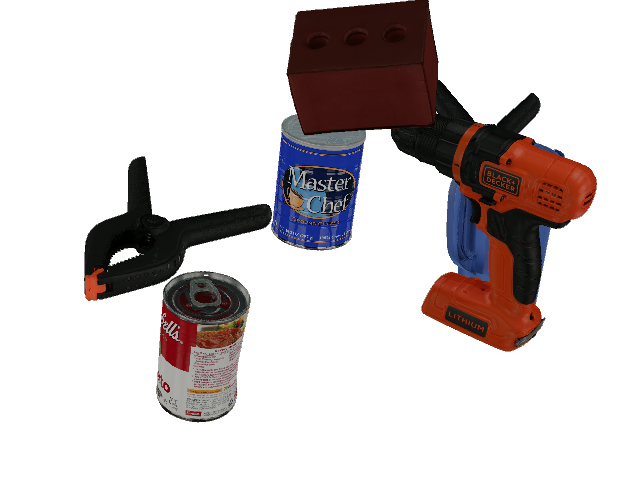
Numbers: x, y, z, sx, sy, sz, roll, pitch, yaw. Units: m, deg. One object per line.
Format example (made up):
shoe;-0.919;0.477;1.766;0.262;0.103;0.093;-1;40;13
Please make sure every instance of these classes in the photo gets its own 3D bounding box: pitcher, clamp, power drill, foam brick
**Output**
pitcher;0.239;-0.010;1.435;0.149;0.243;0.145;4;23;4
clamp;0.157;-0.106;1.091;0.120;0.039;0.171;10;44;11
power drill;0.133;-0.010;0.912;0.185;0.188;0.057;26;41;31
foam brick;0.025;-0.097;0.601;0.078;0.053;0.051;-3;-36;14
clamp;-0.169;-0.012;1.036;0.165;0.036;0.209;25;40;23

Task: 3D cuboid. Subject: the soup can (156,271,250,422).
soup can;-0.094;0.085;0.849;0.068;0.102;0.068;7;32;-4

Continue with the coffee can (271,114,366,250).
coffee can;-0.004;-0.073;1.312;0.102;0.140;0.103;6;28;-3
